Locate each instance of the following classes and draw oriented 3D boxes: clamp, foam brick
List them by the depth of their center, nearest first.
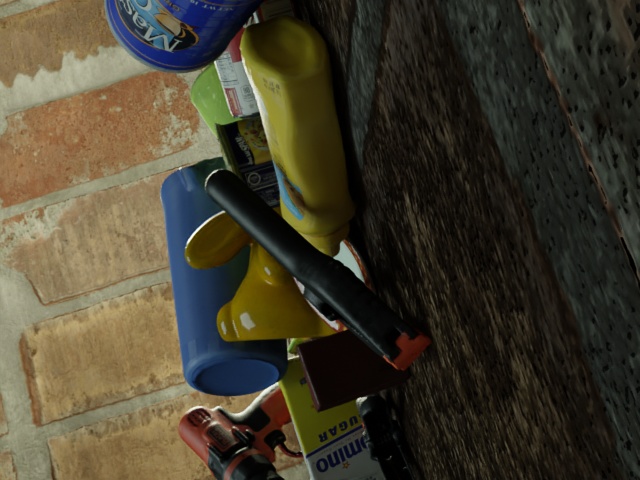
[{"bbox_3d":[0.002,0.028,0.751,0.164,0.036,0.210,46,174,-31],"label":"clamp"},{"bbox_3d":[0.026,0.098,0.841,0.051,0.078,0.053,102,150,-76],"label":"foam brick"},{"bbox_3d":[0.056,0.175,0.969,0.171,0.039,0.120,-128,22,-75],"label":"clamp"}]

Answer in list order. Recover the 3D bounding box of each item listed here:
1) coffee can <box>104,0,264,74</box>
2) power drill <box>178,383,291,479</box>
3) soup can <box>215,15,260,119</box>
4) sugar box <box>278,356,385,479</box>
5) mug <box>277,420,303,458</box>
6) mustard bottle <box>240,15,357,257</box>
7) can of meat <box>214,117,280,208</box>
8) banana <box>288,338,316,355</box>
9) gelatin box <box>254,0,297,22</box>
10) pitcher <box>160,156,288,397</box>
[{"bbox_3d":[-0.089,-0.190,0.757,0.140,0.102,0.103,-28,78,65],"label":"coffee can"},{"bbox_3d":[-0.036,0.208,1.164,0.185,0.187,0.057,35,142,39],"label":"power drill"},{"bbox_3d":[-0.059,-0.163,0.928,0.068,0.068,0.102,-124,17,-72],"label":"soup can"},{"bbox_3d":[0.019,0.187,1.102,0.176,0.093,0.048,-115,10,-50],"label":"sugar box"},{"bbox_3d":[0.003,0.225,1.284,0.093,0.117,0.081,-122,11,-76],"label":"mug"},{"bbox_3d":[-0.010,-0.063,0.792,0.096,0.058,0.191,-122,15,-50],"label":"mustard bottle"},{"bbox_3d":[-0.040,-0.072,0.938,0.102,0.084,0.057,-114,8,-51],"label":"can of meat"},{"bbox_3d":[-0.003,0.094,1.236,0.198,0.037,0.069,121,164,-76],"label":"banana"},{"bbox_3d":[-0.041,-0.198,0.842,0.073,0.030,0.089,-121,16,-74],"label":"gelatin box"},{"bbox_3d":[-0.095,0.044,1.157,0.145,0.149,0.243,-50,39,47],"label":"pitcher"}]
